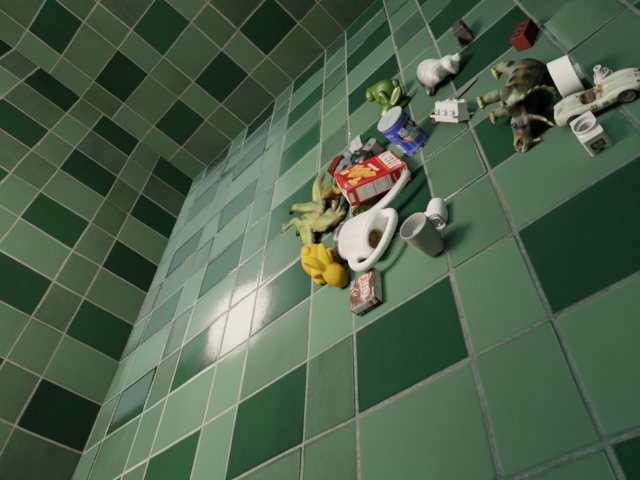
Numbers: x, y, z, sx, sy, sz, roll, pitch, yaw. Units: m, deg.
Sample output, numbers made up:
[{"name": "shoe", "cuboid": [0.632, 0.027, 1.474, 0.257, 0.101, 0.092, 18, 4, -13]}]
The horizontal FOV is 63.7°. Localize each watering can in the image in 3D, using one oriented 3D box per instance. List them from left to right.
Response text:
[{"name": "watering can", "cuboid": [0.158, -0.051, 1.550, 0.222, 0.103, 0.354, -15, 44, 53]}]

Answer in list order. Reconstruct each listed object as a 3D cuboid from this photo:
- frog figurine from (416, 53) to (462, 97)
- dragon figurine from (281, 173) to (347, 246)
[{"name": "frog figurine", "cuboid": [0.425, -0.614, 1.841, 0.156, 0.122, 0.140, -45, 4, 41]}, {"name": "dragon figurine", "cuboid": [0.006, -0.096, 1.904, 0.243, 0.120, 0.417, 4, 60, 40]}]
